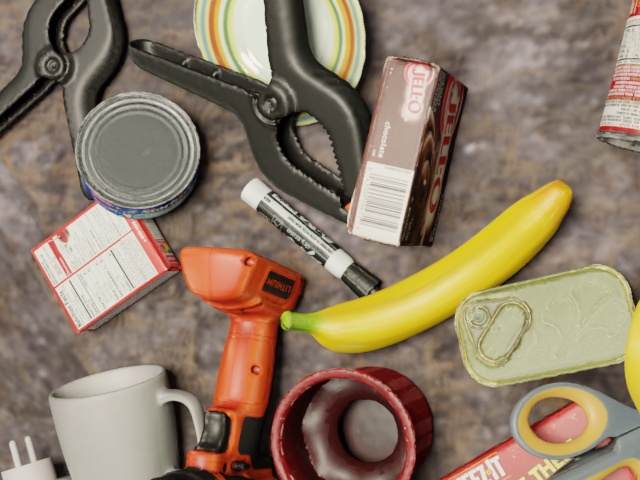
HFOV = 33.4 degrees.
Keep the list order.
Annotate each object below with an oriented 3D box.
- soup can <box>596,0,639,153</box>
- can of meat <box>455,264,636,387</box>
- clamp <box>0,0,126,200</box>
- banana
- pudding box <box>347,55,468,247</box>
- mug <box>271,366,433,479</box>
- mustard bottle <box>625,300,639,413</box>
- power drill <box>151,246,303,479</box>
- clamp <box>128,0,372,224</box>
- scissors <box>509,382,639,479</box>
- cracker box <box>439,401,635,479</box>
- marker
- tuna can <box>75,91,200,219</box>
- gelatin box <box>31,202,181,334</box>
[{"bbox_3d":[0.210,-0.102,0.633,0.069,0.068,0.102,15,94,19],"label":"soup can"},{"bbox_3d":[0.141,0.050,0.646,0.102,0.083,0.057,-15,85,18],"label":"can of meat"},{"bbox_3d":[-0.183,-0.117,0.786,0.120,0.039,0.171,29,100,5],"label":"clamp"},{"bbox_3d":[0.075,0.027,0.679,0.198,0.069,0.037,-28,65,8],"label":"banana"},{"bbox_3d":[0.057,-0.053,0.674,0.039,0.090,0.113,16,95,19],"label":"pudding box"},{"bbox_3d":[0.021,0.136,0.688,0.093,0.081,0.117,22,96,18],"label":"mug"},{"bbox_3d":[0.214,0.049,0.579,0.058,0.096,0.191,2,71,62],"label":"mustard bottle"},{"bbox_3d":[-0.065,0.102,0.676,0.057,0.184,0.187,5,82,19],"label":"power drill"},{"bbox_3d":[-0.022,-0.104,0.706,0.210,0.036,0.165,49,128,4],"label":"clamp"},{"bbox_3d":[0.192,0.093,0.613,0.201,0.016,0.096,-34,80,-17],"label":"scissors"},{"bbox_3d":[0.153,0.224,0.647,0.164,0.072,0.214,-34,78,14],"label":"cracker box"},{"bbox_3d":[-0.005,0.001,0.732,0.121,0.020,0.020,40,102,15],"label":"marker"},{"bbox_3d":[-0.127,-0.058,0.749,0.086,0.034,0.086,2,75,-6],"label":"tuna can"},{"bbox_3d":[-0.157,0.015,0.779,0.089,0.030,0.073,-35,80,14],"label":"gelatin box"}]
